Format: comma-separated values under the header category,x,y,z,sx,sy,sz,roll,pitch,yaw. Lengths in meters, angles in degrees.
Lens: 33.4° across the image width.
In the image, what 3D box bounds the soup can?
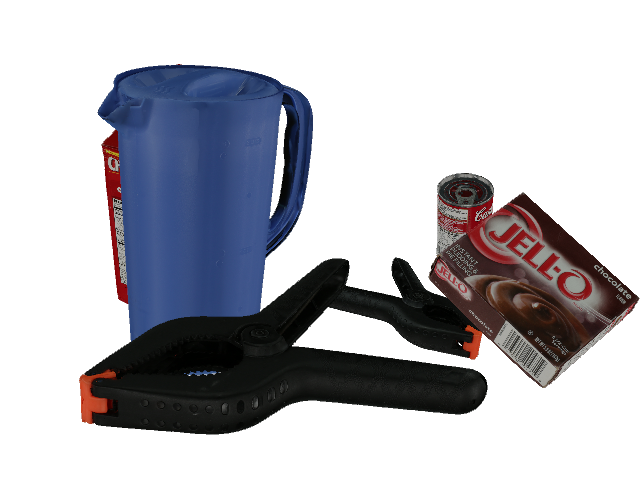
category,x,y,z,sx,sy,sz,roll,pitch,yaw
soup can,0.176,-0.022,1.311,0.068,0.102,0.068,-2,37,1

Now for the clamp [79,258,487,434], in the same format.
category,x,y,z,sx,sy,sz,roll,pitch,yaw
clamp,-0.034,0.062,0.605,0.209,0.036,0.165,-7,26,-20

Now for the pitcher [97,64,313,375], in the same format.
category,x,y,z,sx,sy,sz,roll,pitch,yaw
pitcher,-0.093,-0.019,0.882,0.149,0.243,0.145,6,21,7

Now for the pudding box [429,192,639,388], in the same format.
category,x,y,z,sx,sy,sz,roll,pitch,yaw
pudding box,0.145,0.032,0.731,0.089,0.113,0.039,-34,-19,-27

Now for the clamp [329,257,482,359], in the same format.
category,x,y,z,sx,sy,sz,roll,pitch,yaw
clamp,0.097,0.065,1.070,0.172,0.039,0.120,26,39,31

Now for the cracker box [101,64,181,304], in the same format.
category,x,y,z,sx,sy,sz,roll,pitch,yaw
cracker box,-0.159,-0.053,1.133,0.072,0.214,0.164,16,43,14
